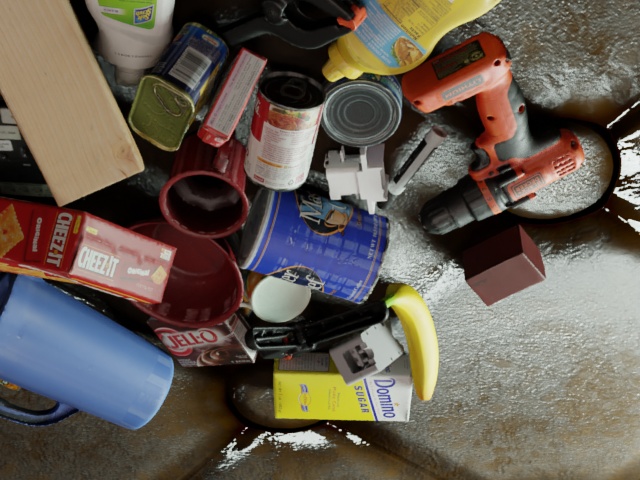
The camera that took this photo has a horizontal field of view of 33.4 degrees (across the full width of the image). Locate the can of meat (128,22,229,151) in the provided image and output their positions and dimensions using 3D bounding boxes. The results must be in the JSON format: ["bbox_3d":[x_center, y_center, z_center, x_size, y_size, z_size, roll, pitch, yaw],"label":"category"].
[{"bbox_3d":[-0.134,-0.148,1.028,0.057,0.083,0.102,31,149,-3],"label":"can of meat"}]

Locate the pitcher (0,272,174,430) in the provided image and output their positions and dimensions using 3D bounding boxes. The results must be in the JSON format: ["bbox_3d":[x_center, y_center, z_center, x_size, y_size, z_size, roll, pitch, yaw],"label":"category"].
[{"bbox_3d":[-0.309,0.147,1.298,0.242,0.145,0.149,32,133,-27],"label":"pitcher"}]

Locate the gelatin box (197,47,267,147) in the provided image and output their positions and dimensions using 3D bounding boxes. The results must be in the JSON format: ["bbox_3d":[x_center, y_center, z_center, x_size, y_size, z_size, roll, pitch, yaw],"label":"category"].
[{"bbox_3d":[-0.086,-0.136,1.033,0.030,0.089,0.073,26,174,-10],"label":"gelatin box"}]

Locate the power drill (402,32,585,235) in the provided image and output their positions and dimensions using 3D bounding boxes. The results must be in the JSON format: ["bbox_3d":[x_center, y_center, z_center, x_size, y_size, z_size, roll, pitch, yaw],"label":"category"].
[{"bbox_3d":[0.154,-0.102,1.074,0.184,0.057,0.187,-29,128,11],"label":"power drill"}]

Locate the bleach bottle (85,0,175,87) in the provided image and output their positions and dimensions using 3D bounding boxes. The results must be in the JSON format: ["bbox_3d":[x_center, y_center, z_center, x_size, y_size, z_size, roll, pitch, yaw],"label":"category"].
[{"bbox_3d":[-0.182,-0.249,0.973,0.102,0.068,0.251,8,135,-2],"label":"bleach bottle"}]

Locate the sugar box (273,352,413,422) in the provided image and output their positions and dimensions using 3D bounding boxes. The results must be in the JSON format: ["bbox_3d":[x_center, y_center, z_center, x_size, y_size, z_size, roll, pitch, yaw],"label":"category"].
[{"bbox_3d":[0.029,0.189,1.372,0.176,0.048,0.093,2,133,3],"label":"sugar box"}]

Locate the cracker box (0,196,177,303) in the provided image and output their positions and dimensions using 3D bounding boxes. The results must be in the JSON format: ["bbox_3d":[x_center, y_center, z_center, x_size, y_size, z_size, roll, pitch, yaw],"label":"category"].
[{"bbox_3d":[-0.285,0.006,1.110,0.214,0.072,0.164,10,172,27],"label":"cracker box"}]

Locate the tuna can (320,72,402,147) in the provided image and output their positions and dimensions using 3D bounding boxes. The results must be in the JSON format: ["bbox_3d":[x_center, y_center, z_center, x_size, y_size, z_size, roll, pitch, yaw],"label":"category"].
[{"bbox_3d":[0.041,-0.136,1.079,0.086,0.033,0.086,2,133,2],"label":"tuna can"}]

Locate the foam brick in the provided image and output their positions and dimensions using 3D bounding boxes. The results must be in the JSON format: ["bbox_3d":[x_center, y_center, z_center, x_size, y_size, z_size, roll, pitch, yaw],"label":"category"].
[{"bbox_3d":[0.207,0.028,1.207,0.078,0.051,0.053,-27,124,26],"label":"foam brick"}]

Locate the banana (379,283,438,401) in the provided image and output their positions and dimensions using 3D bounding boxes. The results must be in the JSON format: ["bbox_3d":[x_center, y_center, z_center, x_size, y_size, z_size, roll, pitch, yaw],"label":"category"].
[{"bbox_3d":[0.110,0.112,1.283,0.037,0.069,0.197,16,146,38],"label":"banana"}]

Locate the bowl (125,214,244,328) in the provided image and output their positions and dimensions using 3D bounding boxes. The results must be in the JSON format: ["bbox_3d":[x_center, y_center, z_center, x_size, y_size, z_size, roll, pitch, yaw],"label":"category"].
[{"bbox_3d":[-0.157,0.024,1.216,0.162,0.055,0.162,9,132,10],"label":"bowl"}]

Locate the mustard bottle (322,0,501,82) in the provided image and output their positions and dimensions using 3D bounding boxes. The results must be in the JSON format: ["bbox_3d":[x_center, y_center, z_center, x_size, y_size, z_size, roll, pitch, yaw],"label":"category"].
[{"bbox_3d":[0.073,-0.209,0.991,0.096,0.058,0.192,41,123,-19],"label":"mustard bottle"}]

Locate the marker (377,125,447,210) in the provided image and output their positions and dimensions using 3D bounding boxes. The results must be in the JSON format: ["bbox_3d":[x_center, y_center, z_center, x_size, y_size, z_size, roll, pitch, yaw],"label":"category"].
[{"bbox_3d":[0.095,-0.075,1.142,0.020,0.020,0.121,23,130,-17],"label":"marker"}]

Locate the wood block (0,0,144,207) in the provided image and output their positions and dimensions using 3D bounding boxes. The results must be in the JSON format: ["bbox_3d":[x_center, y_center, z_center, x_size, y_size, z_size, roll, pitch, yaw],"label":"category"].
[{"bbox_3d":[-0.250,-0.151,1.003,0.090,0.090,0.206,-24,116,-5],"label":"wood block"}]

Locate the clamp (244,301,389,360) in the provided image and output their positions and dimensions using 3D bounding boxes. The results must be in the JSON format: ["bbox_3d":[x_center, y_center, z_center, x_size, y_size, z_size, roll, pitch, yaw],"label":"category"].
[{"bbox_3d":[-0.030,0.114,1.243,0.164,0.036,0.210,-8,168,-22],"label":"clamp"}]

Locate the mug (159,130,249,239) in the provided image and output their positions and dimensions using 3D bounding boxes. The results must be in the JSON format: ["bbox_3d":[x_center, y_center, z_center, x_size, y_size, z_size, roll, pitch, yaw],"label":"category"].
[{"bbox_3d":[-0.113,-0.070,1.118,0.093,0.081,0.117,16,132,-11],"label":"mug"}]

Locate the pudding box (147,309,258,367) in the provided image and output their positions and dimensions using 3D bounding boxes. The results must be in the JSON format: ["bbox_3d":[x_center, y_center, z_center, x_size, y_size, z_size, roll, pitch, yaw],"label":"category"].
[{"bbox_3d":[-0.141,0.113,1.305,0.114,0.039,0.090,-9,133,28],"label":"pudding box"}]

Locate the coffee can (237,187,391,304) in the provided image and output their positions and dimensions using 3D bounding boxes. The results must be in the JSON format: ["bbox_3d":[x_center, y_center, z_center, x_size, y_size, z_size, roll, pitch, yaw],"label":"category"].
[{"bbox_3d":[-0.008,0.001,1.162,0.140,0.102,0.103,18,131,-12],"label":"coffee can"}]

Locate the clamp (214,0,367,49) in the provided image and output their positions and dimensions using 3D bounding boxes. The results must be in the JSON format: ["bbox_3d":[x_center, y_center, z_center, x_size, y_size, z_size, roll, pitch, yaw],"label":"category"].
[{"bbox_3d":[-0.043,-0.226,0.976,0.172,0.039,0.120,6,138,23],"label":"clamp"}]

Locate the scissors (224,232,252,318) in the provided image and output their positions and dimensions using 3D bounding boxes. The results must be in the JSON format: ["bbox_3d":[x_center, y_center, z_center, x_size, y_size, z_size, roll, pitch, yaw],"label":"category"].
[{"bbox_3d":[-0.108,0.032,1.257,0.096,0.016,0.201,-21,128,22],"label":"scissors"}]

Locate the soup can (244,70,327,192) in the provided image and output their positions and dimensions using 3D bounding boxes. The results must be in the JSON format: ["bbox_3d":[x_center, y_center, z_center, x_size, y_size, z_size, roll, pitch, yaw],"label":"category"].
[{"bbox_3d":[-0.036,-0.108,1.062,0.068,0.068,0.102,10,129,-5],"label":"soup can"}]
